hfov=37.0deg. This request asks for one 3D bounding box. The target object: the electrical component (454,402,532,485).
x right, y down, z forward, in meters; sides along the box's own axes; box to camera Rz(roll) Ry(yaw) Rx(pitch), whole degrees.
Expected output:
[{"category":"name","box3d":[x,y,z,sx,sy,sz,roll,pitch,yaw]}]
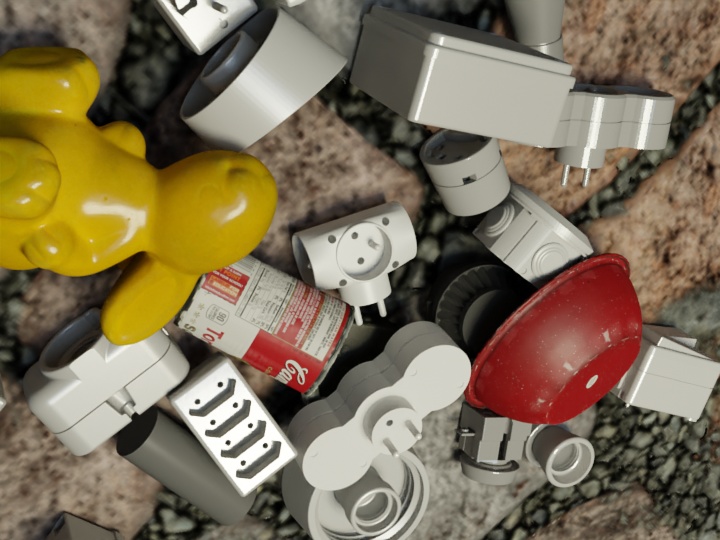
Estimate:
[{"category":"electrical component","box3d":[0.106,0.138,0.858,0.066,0.048,0.055,3,101,-25]}]

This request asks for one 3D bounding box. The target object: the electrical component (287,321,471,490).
[{"category":"electrical component","box3d":[0.019,0.101,0.735,0.138,0.073,0.052,-39,123,-1]}]

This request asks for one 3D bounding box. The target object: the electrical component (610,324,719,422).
[{"category":"electrical component","box3d":[0.238,0.077,0.882,0.096,0.062,0.061,15,103,-27]}]

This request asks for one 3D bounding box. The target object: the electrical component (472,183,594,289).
[{"category":"electrical component","box3d":[0.126,-0.023,0.785,0.080,0.080,0.051,35,99,-30]}]

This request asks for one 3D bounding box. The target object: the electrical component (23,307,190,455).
[{"category":"electrical component","box3d":[-0.169,0.066,0.705,0.095,0.054,0.059,-38,120,-6]}]

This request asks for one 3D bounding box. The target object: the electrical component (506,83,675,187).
[{"category":"electrical component","box3d":[0.163,-0.096,0.787,0.138,0.052,0.073,-2,110,-23]}]

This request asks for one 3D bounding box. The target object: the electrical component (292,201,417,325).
[{"category":"electrical component","box3d":[0.000,0.000,0.756,0.077,0.044,0.079,-19,109,-16]}]

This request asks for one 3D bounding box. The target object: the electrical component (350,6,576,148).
[{"category":"electrical component","box3d":[0.064,-0.126,0.700,0.109,0.108,0.056,7,109,-26]}]

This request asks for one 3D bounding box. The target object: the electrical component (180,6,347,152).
[{"category":"electrical component","box3d":[-0.061,-0.111,0.660,0.064,0.099,0.099,40,91,-24]}]

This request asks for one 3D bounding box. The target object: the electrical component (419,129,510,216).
[{"category":"electrical component","box3d":[0.076,-0.071,0.759,0.055,0.055,0.047,-32,123,-9]}]

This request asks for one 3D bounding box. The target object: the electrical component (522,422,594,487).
[{"category":"electrical component","box3d":[0.157,0.144,0.877,0.045,0.055,0.045,-8,113,-21]}]

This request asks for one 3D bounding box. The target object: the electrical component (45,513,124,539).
[{"category":"electrical component","box3d":[-0.201,0.241,0.728,0.056,0.109,0.108,32,95,-27]}]

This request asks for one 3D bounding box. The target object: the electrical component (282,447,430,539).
[{"category":"electrical component","box3d":[0.001,0.168,0.815,0.108,0.060,0.108,-8,113,-21]}]

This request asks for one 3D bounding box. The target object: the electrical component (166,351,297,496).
[{"category":"electrical component","box3d":[-0.092,0.101,0.738,0.047,0.076,0.083,-37,103,-12]}]

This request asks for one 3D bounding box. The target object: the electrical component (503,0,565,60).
[{"category":"electrical component","box3d":[0.124,-0.165,0.751,0.044,0.044,0.065,-19,121,-16]}]

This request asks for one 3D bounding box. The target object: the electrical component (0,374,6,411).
[{"category":"electrical component","box3d":[-0.273,0.079,0.668,0.077,0.047,0.065,39,91,-30]}]

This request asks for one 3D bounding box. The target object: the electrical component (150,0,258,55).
[{"category":"electrical component","box3d":[-0.095,-0.165,0.634,0.047,0.077,0.065,-40,120,-5]}]

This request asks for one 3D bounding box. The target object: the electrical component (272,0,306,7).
[{"category":"electrical component","box3d":[-0.051,-0.212,0.643,0.061,0.062,0.096,-32,119,-9]}]
